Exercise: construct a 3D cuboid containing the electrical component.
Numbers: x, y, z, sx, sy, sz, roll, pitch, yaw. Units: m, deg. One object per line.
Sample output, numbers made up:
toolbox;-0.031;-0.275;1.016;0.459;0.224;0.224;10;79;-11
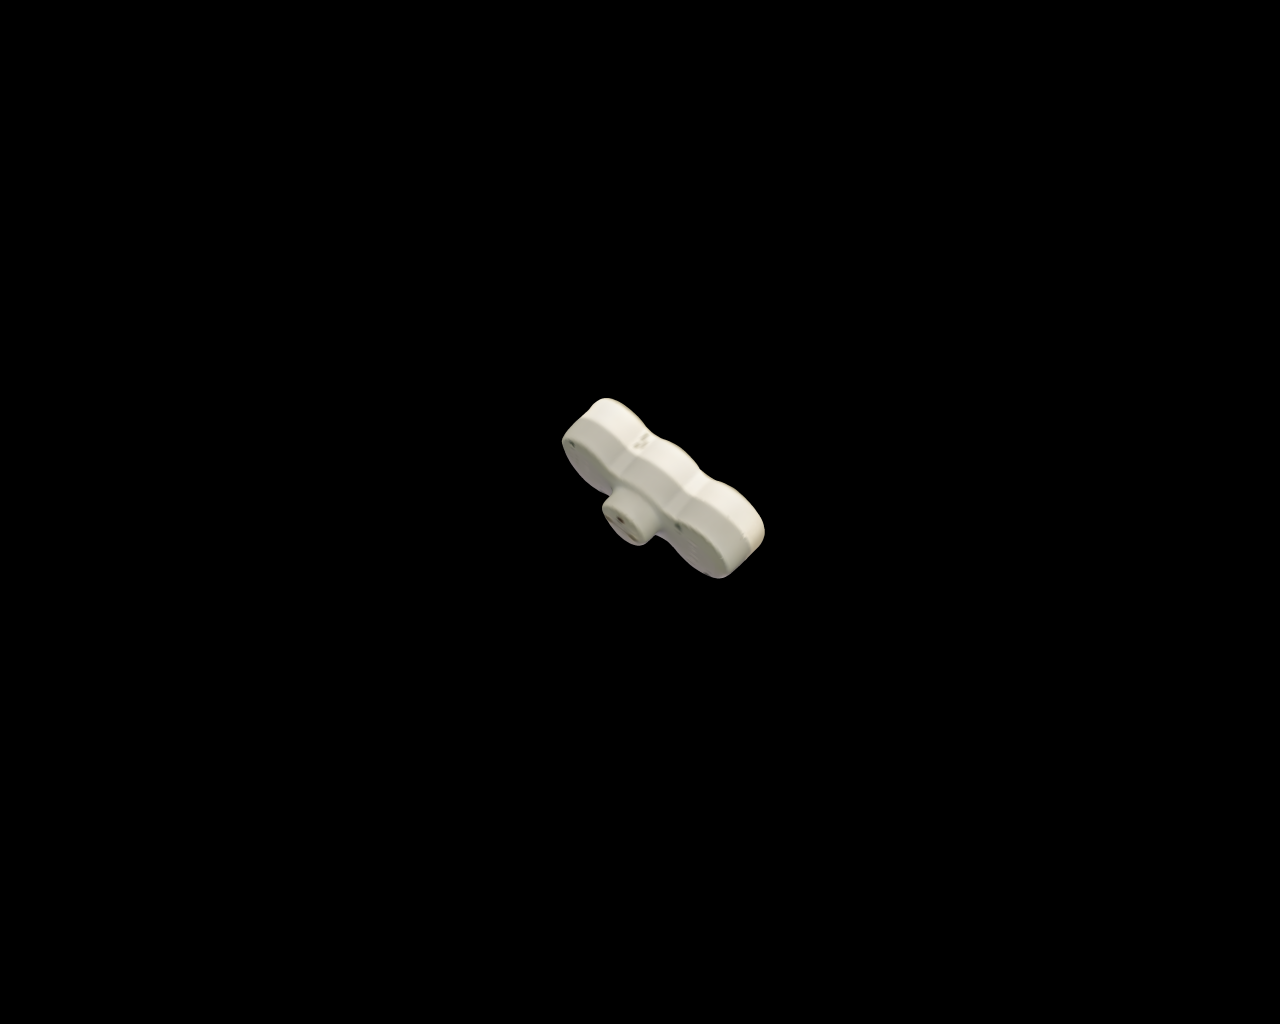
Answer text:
electrical component;0.001;-0.003;0.650;0.138;0.074;0.052;38;-21;18
